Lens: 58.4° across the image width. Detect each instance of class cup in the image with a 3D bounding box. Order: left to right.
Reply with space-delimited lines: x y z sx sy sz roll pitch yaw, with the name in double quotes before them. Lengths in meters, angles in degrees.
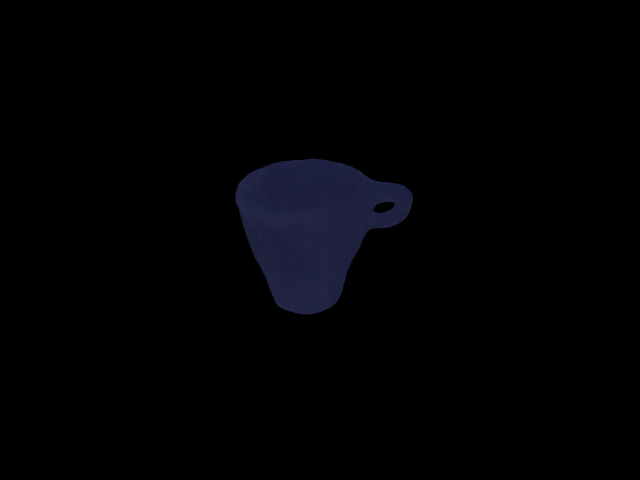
"cup" 0.004 0.001 0.400 0.118 0.095 0.091 -3 32 -4
